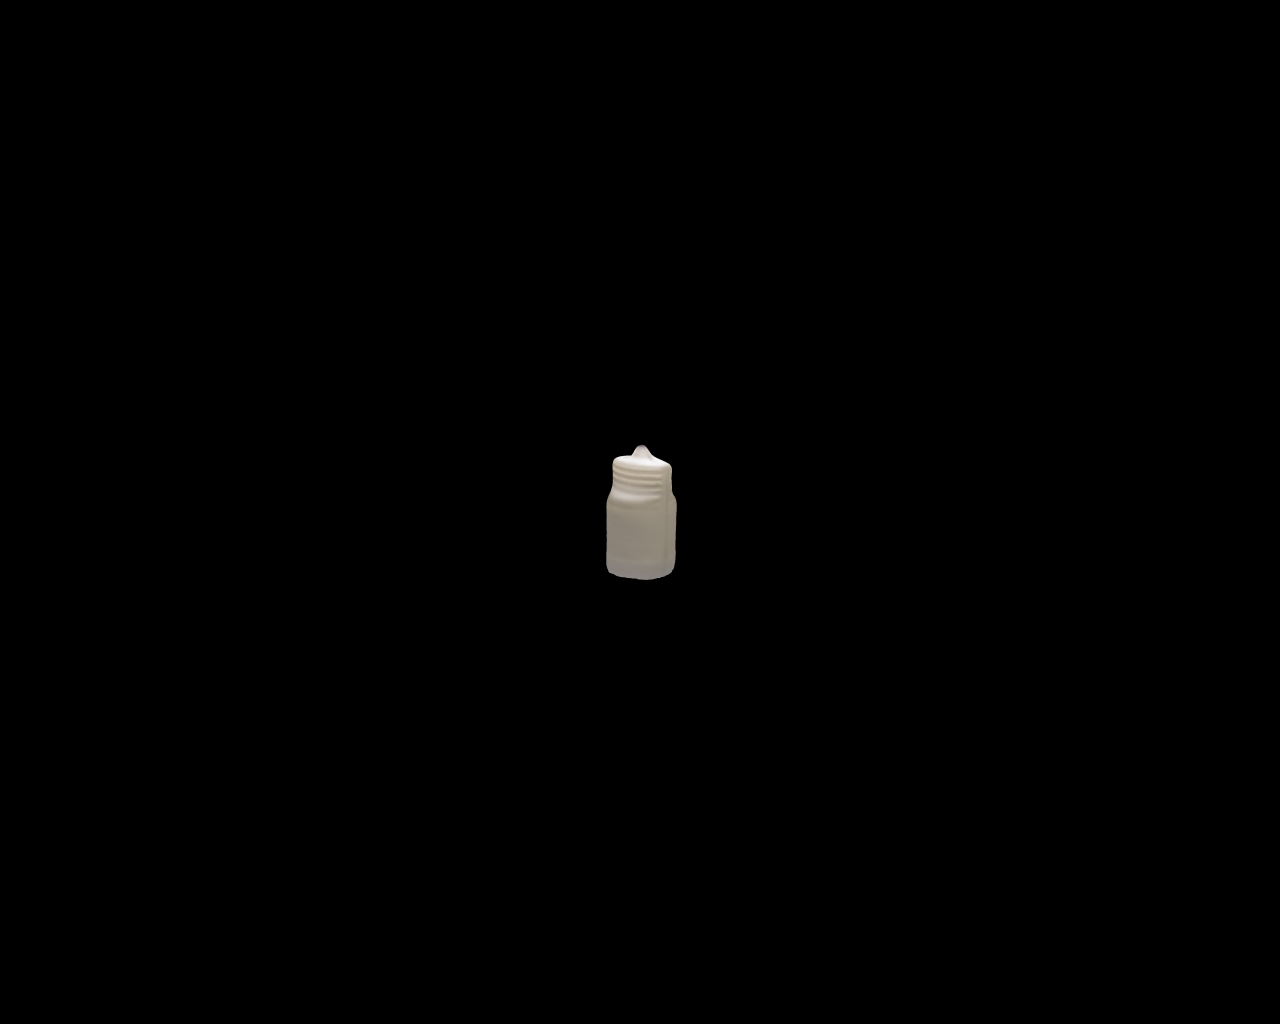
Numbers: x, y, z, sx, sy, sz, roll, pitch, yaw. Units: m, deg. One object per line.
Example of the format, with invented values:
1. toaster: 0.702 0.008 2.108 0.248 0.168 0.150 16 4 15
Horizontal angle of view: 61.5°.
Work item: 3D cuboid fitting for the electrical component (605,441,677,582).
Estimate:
1. electrical component: 0.001 -0.003 0.650 0.043 0.080 0.043 0 15 0
